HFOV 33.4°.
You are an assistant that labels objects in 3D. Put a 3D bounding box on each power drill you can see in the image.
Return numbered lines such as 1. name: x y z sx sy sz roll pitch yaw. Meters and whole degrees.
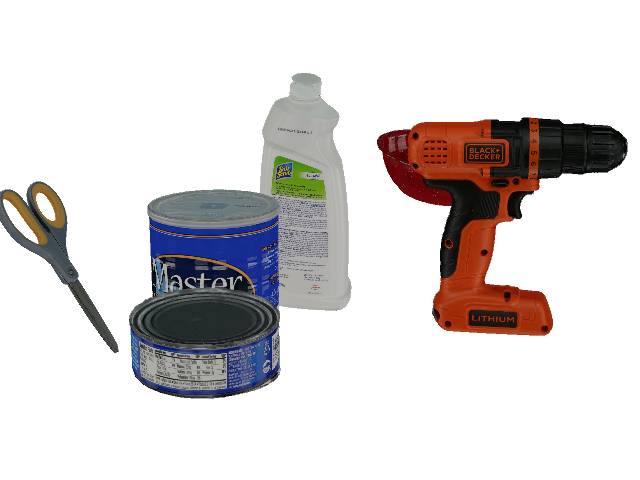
1. power drill: 0.168 -0.014 0.927 0.184 0.188 0.057 2 13 11

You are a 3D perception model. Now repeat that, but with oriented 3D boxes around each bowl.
1. bowl: 0.143 -0.083 1.284 0.162 0.055 0.162 7 23 -3

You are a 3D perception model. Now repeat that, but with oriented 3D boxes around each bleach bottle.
1. bleach bottle: -0.012 -0.050 1.108 0.102 0.251 0.068 4 29 2

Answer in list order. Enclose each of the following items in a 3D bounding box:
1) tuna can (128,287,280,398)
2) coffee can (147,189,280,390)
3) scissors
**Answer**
1. tuna can: -0.066 0.058 0.612 0.086 0.034 0.086 1 18 0
2. coffee can: -0.083 0.039 0.846 0.103 0.140 0.103 0 15 0
3. scissors: -0.263 0.019 1.120 0.016 0.201 0.096 -26 24 28
